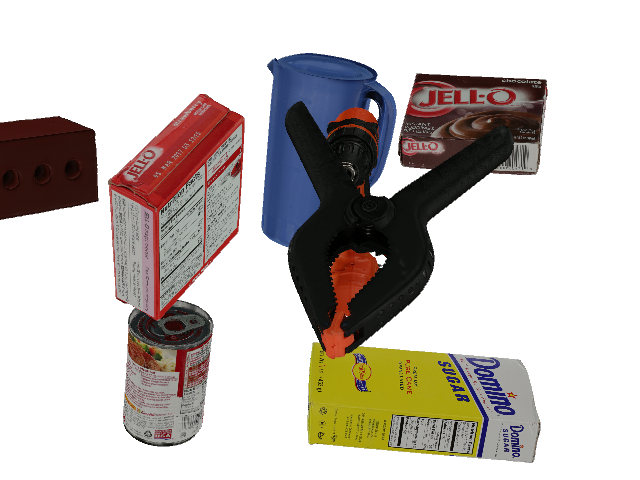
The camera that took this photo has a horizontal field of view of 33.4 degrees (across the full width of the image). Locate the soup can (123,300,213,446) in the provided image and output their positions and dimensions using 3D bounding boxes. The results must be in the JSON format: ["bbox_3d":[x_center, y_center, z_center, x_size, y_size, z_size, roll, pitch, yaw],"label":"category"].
[{"bbox_3d":[-0.126,0.109,0.874,0.068,0.102,0.068,7,28,-4],"label":"soup can"}]

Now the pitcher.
[{"bbox_3d":[-0.001,-0.112,1.381,0.144,0.243,0.149,2,23,-17],"label":"pitcher"}]

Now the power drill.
[{"bbox_3d":[0.032,-0.025,1.044,0.057,0.188,0.184,3,20,6],"label":"power drill"}]

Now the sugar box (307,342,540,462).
[{"bbox_3d":[0.078,0.126,0.844,0.176,0.048,0.093,2,26,0],"label":"sugar box"}]

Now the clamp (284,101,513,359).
[{"bbox_3d":[0.025,-0.017,0.713,0.165,0.209,0.036,13,-37,18],"label":"clamp"}]

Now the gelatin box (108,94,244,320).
[{"bbox_3d":[-0.070,-0.016,0.519,0.030,0.089,0.073,27,52,15],"label":"gelatin box"}]

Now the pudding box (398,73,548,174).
[{"bbox_3d":[0.126,-0.097,0.877,0.113,0.039,0.090,6,44,11],"label":"pudding box"}]

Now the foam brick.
[{"bbox_3d":[-0.197,-0.050,0.717,0.078,0.053,0.051,-14,26,-37],"label":"foam brick"}]
